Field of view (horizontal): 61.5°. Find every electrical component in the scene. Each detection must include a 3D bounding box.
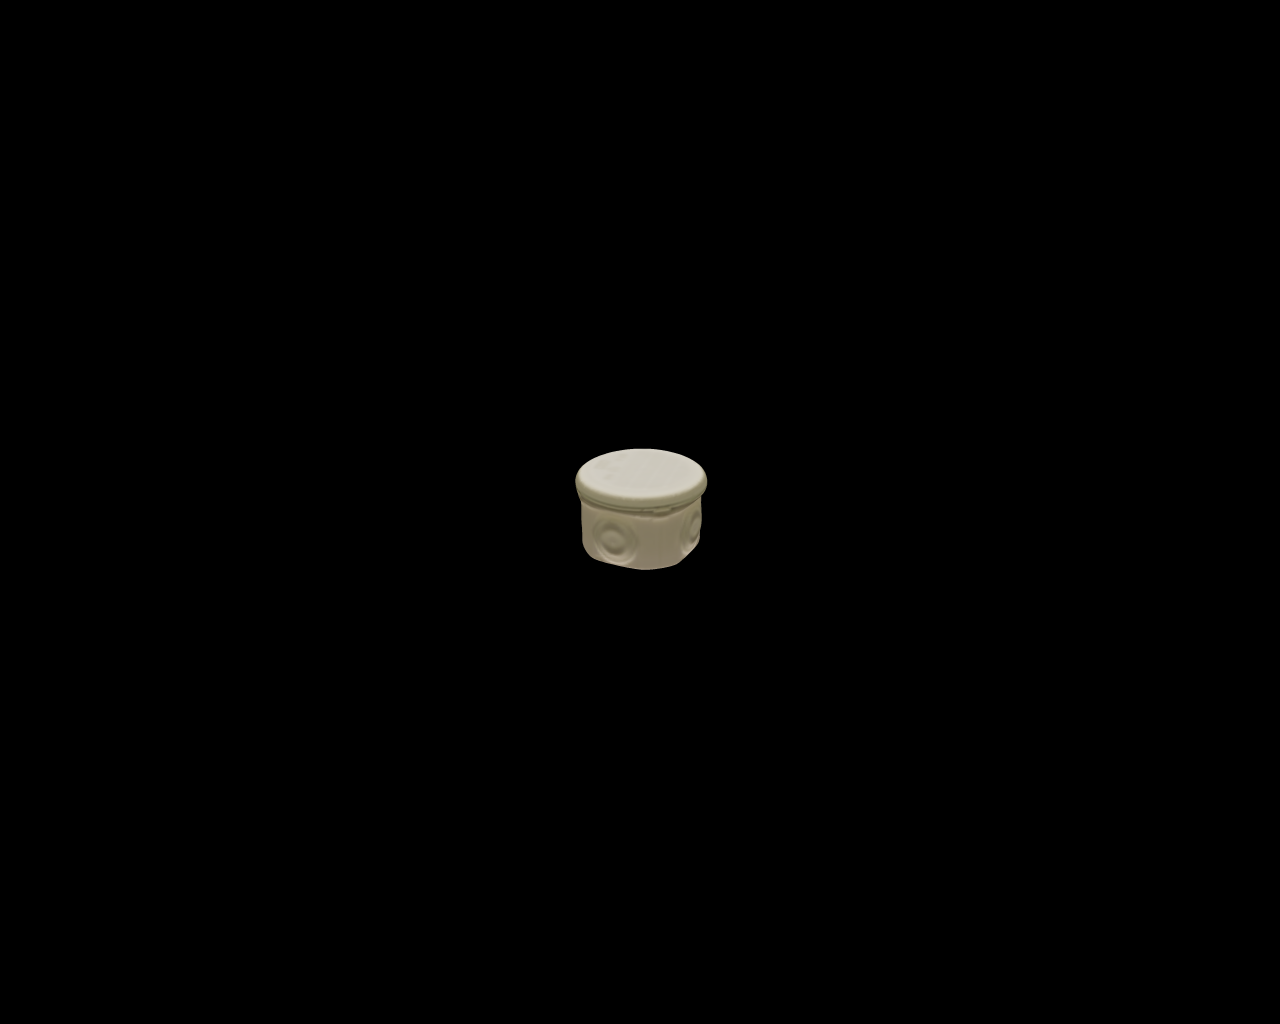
[{"bbox_3d":[0.001,-0.003,0.650,0.080,0.050,0.080,0,25,0],"label":"electrical component"}]
